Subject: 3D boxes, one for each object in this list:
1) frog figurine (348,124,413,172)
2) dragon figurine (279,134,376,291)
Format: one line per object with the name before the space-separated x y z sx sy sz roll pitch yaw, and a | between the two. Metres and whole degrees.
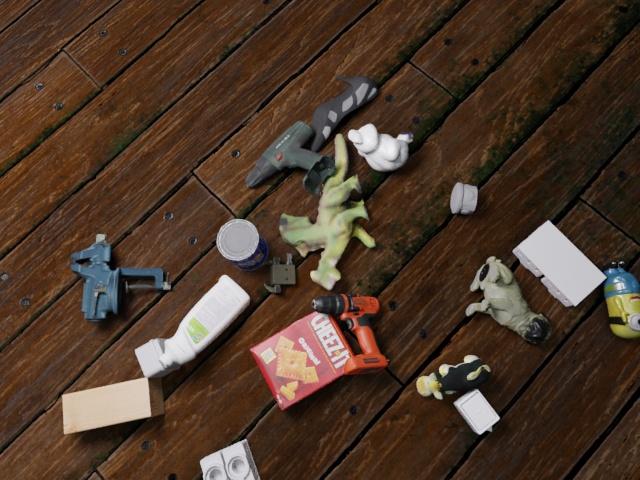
frog figurine | 0.149 -0.235 1.332 0.138 0.160 0.121 23 110 42
dragon figurine | 0.004 -0.067 1.334 0.242 0.120 0.418 -18 65 7
